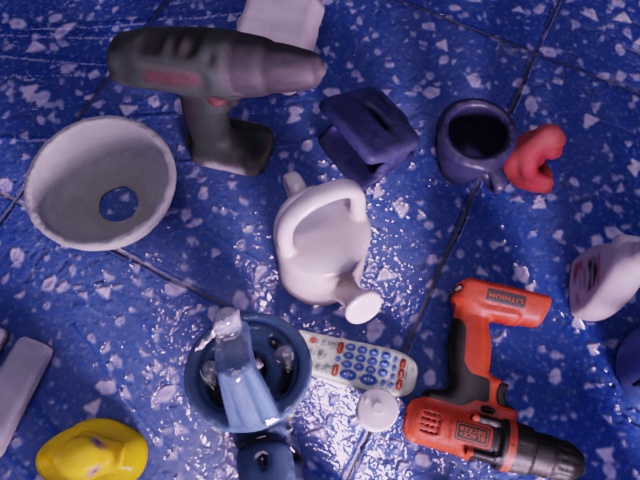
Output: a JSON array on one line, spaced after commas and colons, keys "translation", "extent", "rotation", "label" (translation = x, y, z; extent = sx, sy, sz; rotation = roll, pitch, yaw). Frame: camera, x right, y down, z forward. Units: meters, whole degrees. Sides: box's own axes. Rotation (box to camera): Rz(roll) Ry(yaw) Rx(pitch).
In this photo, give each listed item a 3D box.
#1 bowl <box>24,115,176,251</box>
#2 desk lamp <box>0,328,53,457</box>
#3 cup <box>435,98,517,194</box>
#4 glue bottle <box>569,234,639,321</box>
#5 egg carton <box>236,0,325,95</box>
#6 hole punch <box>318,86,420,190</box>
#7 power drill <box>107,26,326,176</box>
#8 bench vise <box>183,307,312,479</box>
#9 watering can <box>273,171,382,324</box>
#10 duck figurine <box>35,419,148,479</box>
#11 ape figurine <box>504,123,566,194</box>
[{"translation": [-0.244, -0.056, 0.666], "extent": [0.167, 0.075, 0.167], "rotation": [0, 69, -1], "label": "bowl"}, {"translation": [-0.372, 0.156, 0.509], "extent": [0.118, 0.213, 0.203], "rotation": [17, 70, 6], "label": "desk lamp"}, {"translation": [0.181, -0.095, 0.676], "extent": [0.092, 0.095, 0.117], "rotation": [-19, 71, -8], "label": "cup"}, {"translation": [0.308, 0.029, 0.589], "extent": [0.037, 0.173, 0.078], "rotation": [6, 69, 2], "label": "glue bottle"}, {"translation": [-0.057, -0.266, 0.751], "extent": [0.107, 0.069, 0.150], "rotation": [11, 69, 3], "label": "egg carton"}, {"translation": [0.059, -0.135, 0.692], "extent": [0.101, 0.091, 0.108], "rotation": [-35, 74, -13], "label": "hole punch"}, {"translation": [-0.106, -0.155, 0.634], "extent": [0.229, 0.208, 0.075], "rotation": [12, 69, 4], "label": "power drill"}, {"translation": [-0.050, 0.146, 0.515], "extent": [0.121, 0.220, 0.207], "rotation": [-28, 72, -11], "label": "bench vise"}, {"translation": [0.007, 0.001, 0.584], "extent": [0.172, 0.194, 0.101], "rotation": [40, 74, 13], "label": "watering can"}, {"translation": [-0.230, 0.213, 0.558], "extent": [0.104, 0.086, 0.077], "rotation": [-1, 69, -1], "label": "duck figurine"}, {"translation": [0.261, -0.104, 0.682], "extent": [0.076, 0.092, 0.078], "rotation": [26, 71, 9], "label": "ape figurine"}]
